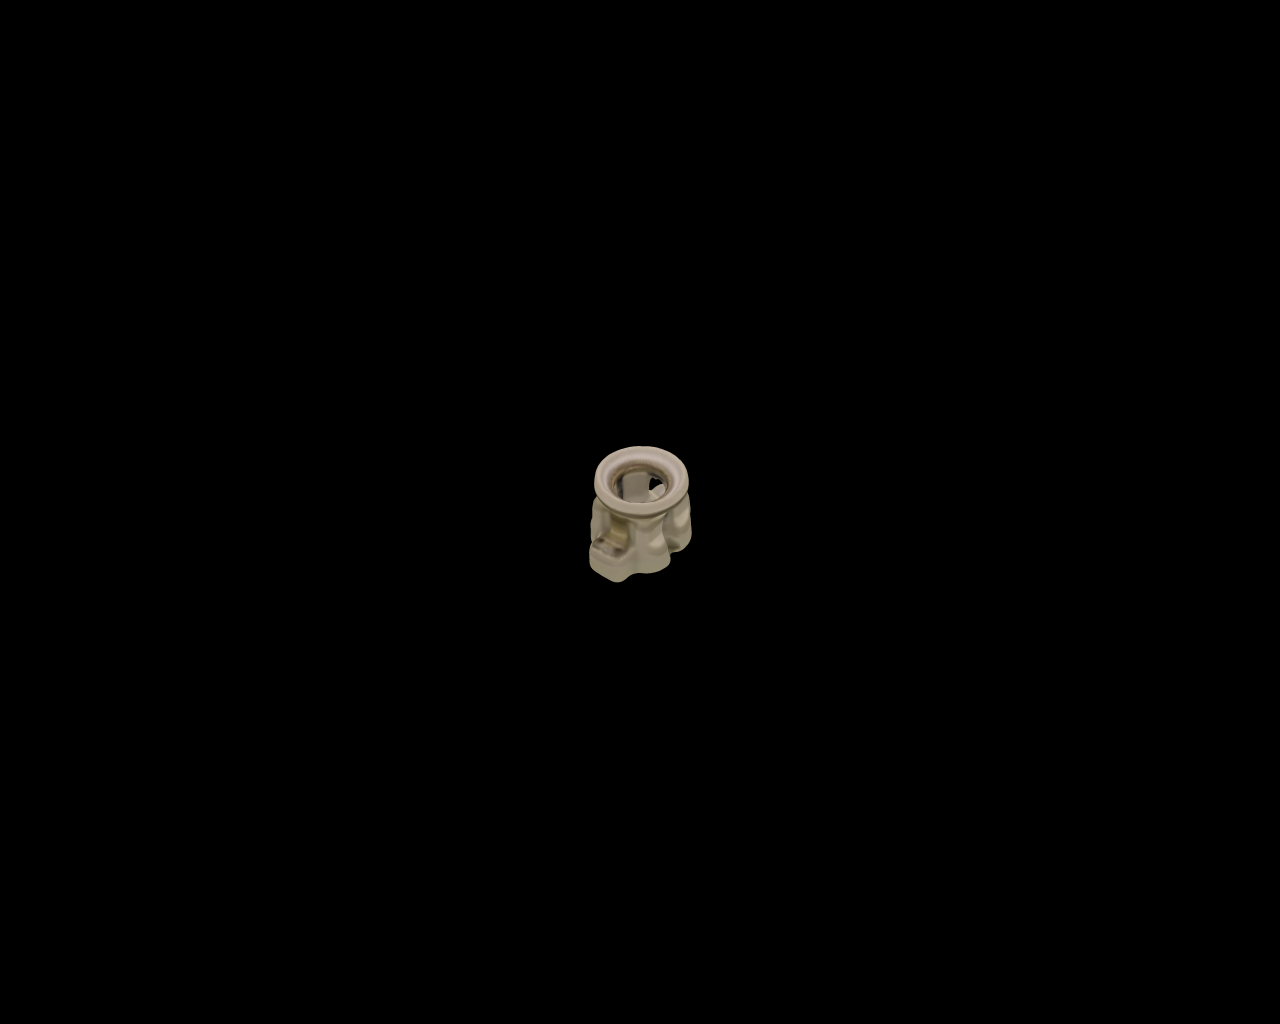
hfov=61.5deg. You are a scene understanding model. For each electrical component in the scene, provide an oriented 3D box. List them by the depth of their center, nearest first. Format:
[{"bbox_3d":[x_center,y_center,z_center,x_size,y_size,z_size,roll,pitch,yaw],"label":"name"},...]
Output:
[{"bbox_3d":[0.001,-0.003,0.650,0.058,0.056,0.078,27,50,26],"label":"electrical component"}]
